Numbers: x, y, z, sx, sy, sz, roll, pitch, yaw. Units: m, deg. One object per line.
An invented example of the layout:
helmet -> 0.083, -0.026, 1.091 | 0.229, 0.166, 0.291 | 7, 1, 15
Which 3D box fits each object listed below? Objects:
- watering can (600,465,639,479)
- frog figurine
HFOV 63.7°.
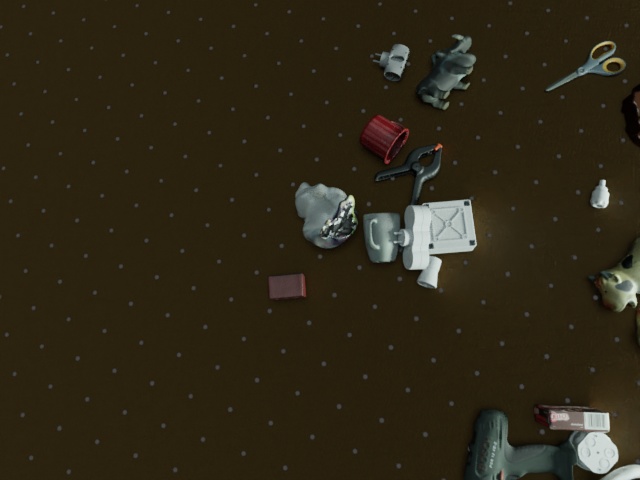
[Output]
watering can -> 0.639, 0.517, 0.949 | 0.348, 0.103, 0.226 | -30, 77, -4
frog figurine -> 0.004, -0.059, 1.165 | 0.161, 0.121, 0.137 | 26, 89, 46
